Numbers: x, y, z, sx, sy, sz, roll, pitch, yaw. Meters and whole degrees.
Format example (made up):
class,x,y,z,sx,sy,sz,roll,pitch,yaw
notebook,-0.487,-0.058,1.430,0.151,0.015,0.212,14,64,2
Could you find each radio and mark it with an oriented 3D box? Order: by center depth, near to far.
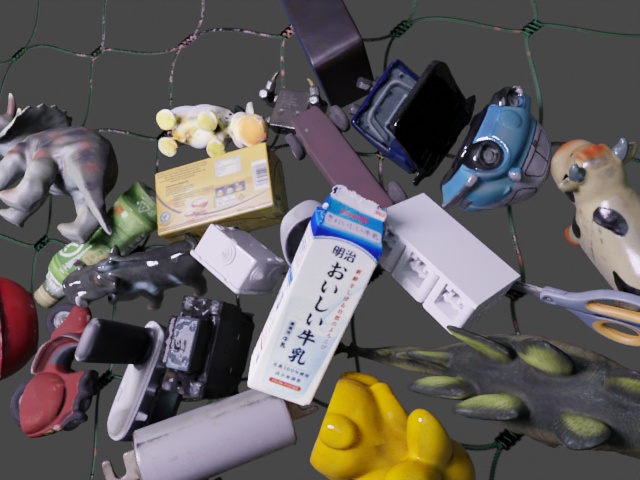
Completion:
class,x,y,z,sx,sy,sz,roll,pitch,yaw
radio,-0.001,-0.300,0.740,0.073,0.131,0.229,-24,68,8

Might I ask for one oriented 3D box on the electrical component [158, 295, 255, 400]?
class,x,y,z,sx,sy,sz,roll,pitch,yaw
electrical component,-0.134,0.130,0.644,0.058,0.134,0.115,4,76,18

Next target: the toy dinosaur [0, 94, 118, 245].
class,x,y,z,sx,sy,sz,roll,pitch,yaw
toy dinosaur,-0.366,-0.107,0.760,0.405,0.131,0.192,13,69,29

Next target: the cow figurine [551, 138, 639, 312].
class,x,y,z,sx,sy,sz,roll,pitch,yaw
cow figurine,0.307,-0.021,0.561,0.085,0.127,0.195,-26,70,4

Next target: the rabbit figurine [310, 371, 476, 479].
class,x,y,z,sx,sy,sz,roll,pitch,yaw
rabbit figurine,0.085,0.212,0.558,0.173,0.162,0.122,25,69,4

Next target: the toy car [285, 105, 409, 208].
class,x,y,z,sx,sy,sz,roll,pitch,yaw
toy car,0.033,-0.091,0.706,0.089,0.053,0.202,-35,71,-1

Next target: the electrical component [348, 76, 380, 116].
class,x,y,z,sx,sy,sz,roll,pitch,yaw
electrical component,0.085,-0.181,0.714,0.021,0.094,0.063,48,124,57

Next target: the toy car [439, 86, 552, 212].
class,x,y,z,sx,sy,sz,roll,pitch,yaw
toy car,0.216,-0.094,0.635,0.103,0.109,0.161,30,71,0

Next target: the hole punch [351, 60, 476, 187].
class,x,y,z,sx,sy,sz,roll,pitch,yaw
hole punch,0.116,-0.153,0.675,0.092,0.115,0.142,24,77,47

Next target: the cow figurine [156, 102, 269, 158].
class,x,y,z,sx,sy,sz,roll,pitch,yaw
cow figurine,-0.141,-0.160,0.769,0.168,0.098,0.068,6,116,17

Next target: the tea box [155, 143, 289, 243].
class,x,y,z,sx,sy,sz,roll,pitch,yaw
tea box,-0.135,-0.058,0.738,0.170,0.068,0.098,-12,69,14

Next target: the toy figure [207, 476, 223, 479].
class,x,y,z,sx,sy,sz,roll,pitch,yaw
toy figure,-0.150,0.293,0.638,0.155,0.064,0.058,40,49,19

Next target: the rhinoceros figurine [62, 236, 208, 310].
class,x,y,z,sx,sy,sz,roll,pitch,yaw
rhinoceros figurine,-0.241,0.049,0.715,0.190,0.112,0.073,-13,72,4

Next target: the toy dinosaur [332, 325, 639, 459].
class,x,y,z,sx,sy,sz,roll,pitch,yaw
toy dinosaur,0.193,0.134,0.504,0.472,0.198,0.105,-9,64,51

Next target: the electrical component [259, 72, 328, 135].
class,x,y,z,sx,sy,sz,roll,pitch,yaw
electrical component,-0.043,-0.192,0.765,0.102,0.045,0.078,19,78,22

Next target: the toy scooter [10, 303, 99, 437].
class,x,y,z,sx,sy,sz,roll,pitch,yaw
toy scooter,-0.327,0.177,0.721,0.135,0.075,0.184,6,71,19

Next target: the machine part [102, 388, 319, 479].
class,x,y,z,sx,sy,sz,roll,pitch,yaw
machine part,-0.117,0.224,0.607,0.243,0.079,0.079,-17,67,-16

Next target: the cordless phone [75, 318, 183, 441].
class,x,y,z,sx,sy,sz,roll,pitch,yaw
cordless phone,-0.235,0.165,0.636,0.089,0.184,0.146,17,78,16

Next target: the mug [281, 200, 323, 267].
class,x,y,z,sx,sy,sz,roll,pitch,yaw
mug,-0.001,-0.002,0.669,0.081,0.109,0.107,-41,23,8
